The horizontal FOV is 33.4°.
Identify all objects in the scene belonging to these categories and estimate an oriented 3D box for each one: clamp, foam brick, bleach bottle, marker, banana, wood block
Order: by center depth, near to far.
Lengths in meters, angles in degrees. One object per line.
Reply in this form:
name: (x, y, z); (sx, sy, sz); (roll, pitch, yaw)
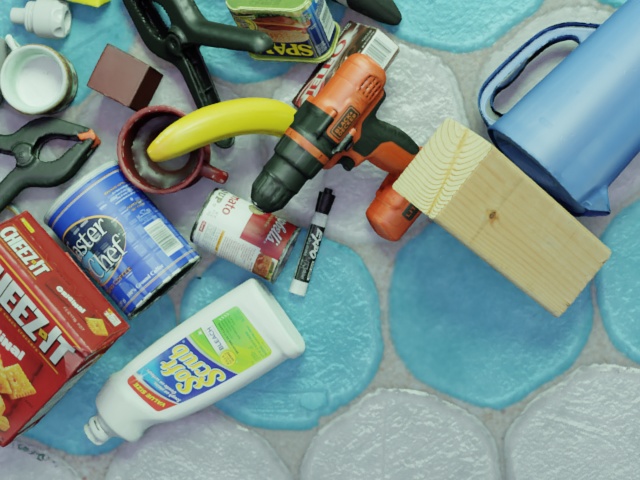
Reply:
wood block: (0.185, -0.020, 1.069); (0.205, 0.090, 0.091); (36, 96, -33)
banana: (-0.083, -0.113, 1.095); (0.197, 0.037, 0.070); (-4, 116, -37)
clamp: (-0.142, -0.205, 1.141); (0.210, 0.036, 0.165); (41, 138, 19)
foam brick: (-0.208, -0.172, 1.148); (0.053, 0.078, 0.051); (28, 92, 3)
bleach bottle: (-0.145, 0.150, 1.162); (0.251, 0.068, 0.102); (-36, 88, 7)
marker: (-0.008, 0.001, 1.168); (0.020, 0.020, 0.121); (17, 93, 3)
clamp: (-0.332, -0.097, 1.177); (0.171, 0.039, 0.120); (-26, 87, -5)

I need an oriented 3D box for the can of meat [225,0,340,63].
can of meat: (-0.039, -0.234, 1.113); (0.102, 0.084, 0.057); (7, 65, 21)

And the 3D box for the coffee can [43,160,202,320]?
coffee can: (-0.210, 0.000, 1.140); (0.103, 0.103, 0.140); (-41, 89, 4)

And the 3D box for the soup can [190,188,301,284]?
soup can: (-0.080, -0.005, 1.148); (0.102, 0.068, 0.068); (26, 93, 3)

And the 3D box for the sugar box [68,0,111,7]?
sugar box: (-0.261, -0.346, 1.136); (0.093, 0.048, 0.176); (13, 115, 4)

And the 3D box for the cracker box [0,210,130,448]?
cracker box: (-0.323, 0.099, 1.122); (0.164, 0.072, 0.214); (48, 125, 2)

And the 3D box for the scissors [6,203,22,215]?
scissors: (-0.400, -0.059, 1.196); (0.096, 0.016, 0.202); (-26, 90, 3)

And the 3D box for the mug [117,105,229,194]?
mug: (-0.152, -0.090, 1.144); (0.117, 0.081, 0.093); (22, 93, 3)

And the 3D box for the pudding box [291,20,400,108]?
pudding box: (0.025, -0.172, 1.123); (0.039, 0.090, 0.113); (36, 93, -25)

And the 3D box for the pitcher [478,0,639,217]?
pitcher: (0.291, -0.157, 1.093); (0.243, 0.145, 0.149); (-46, 115, 0)

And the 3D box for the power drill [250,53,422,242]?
power drill: (0.036, -0.072, 1.087); (0.184, 0.187, 0.057); (-51, 44, 3)

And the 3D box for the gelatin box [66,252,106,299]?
gelatin box: (-0.269, 0.060, 1.155); (0.030, 0.089, 0.073); (-39, 89, -31)
